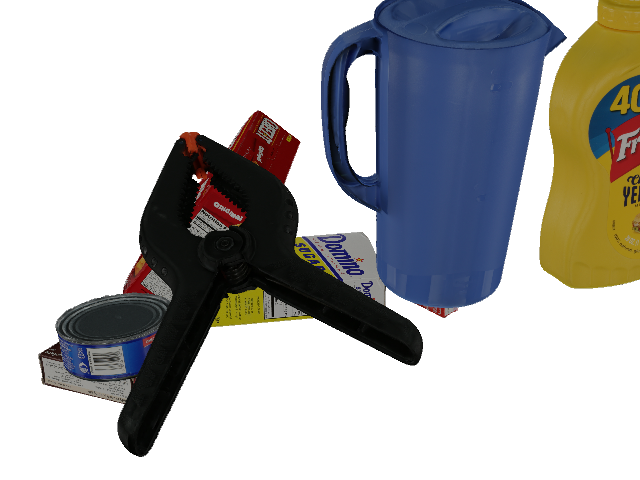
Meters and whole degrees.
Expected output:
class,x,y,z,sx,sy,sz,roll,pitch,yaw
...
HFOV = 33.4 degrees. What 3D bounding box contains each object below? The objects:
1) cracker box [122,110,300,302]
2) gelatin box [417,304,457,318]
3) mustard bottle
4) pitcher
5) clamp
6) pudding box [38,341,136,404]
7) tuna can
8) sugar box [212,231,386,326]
class,x,y,z,sx,sy,sz,roll,pitch,yaw
cracker box,-0.121,-0.026,1.184,0.072,0.214,0.164,37,25,-11
gelatin box,0.133,0.041,1.308,0.030,0.089,0.073,-24,35,-35
mustard bottle,0.182,-0.069,0.639,0.096,0.192,0.058,-14,29,-20
pitcher,0.093,-0.070,0.854,0.149,0.243,0.144,19,36,26
clamp,-0.040,0.014,0.610,0.164,0.210,0.036,-12,-40,-2
pudding box,-0.206,0.120,1.057,0.114,0.039,0.089,7,20,24
tuna can,-0.148,0.070,0.783,0.086,0.034,0.086,-5,20,2
sugar box,-0.034,0.035,0.992,0.176,0.048,0.093,-7,29,-8
